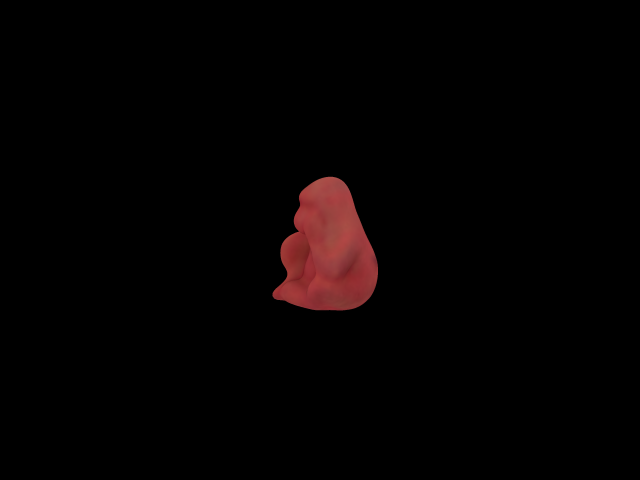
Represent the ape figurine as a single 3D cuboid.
[{"bbox_3d":[0.004,0.001,0.400,0.076,0.092,0.077,-1,15,-4],"label":"ape figurine"}]
